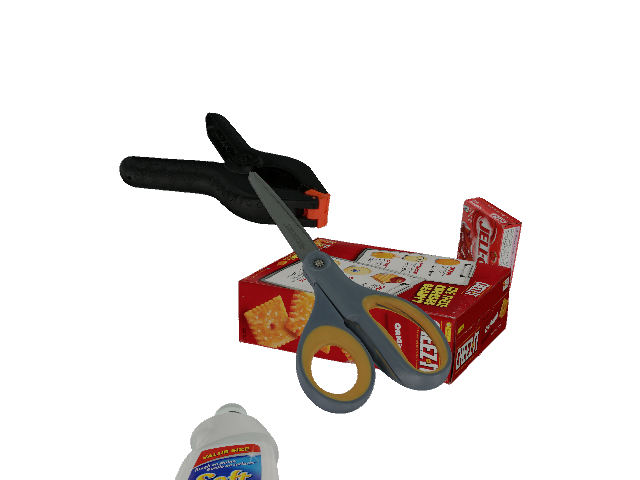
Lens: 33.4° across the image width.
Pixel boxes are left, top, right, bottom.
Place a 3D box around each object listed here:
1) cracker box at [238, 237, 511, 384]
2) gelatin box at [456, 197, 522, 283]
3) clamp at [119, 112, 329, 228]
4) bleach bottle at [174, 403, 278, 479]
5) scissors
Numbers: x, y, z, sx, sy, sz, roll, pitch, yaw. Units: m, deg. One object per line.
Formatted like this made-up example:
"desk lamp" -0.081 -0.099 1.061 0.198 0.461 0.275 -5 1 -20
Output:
"cracker box" 0.053 0.062 1.011 0.214 0.072 0.164 9 18 26
"gelatin box" 0.192 0.005 1.232 0.030 0.089 0.073 -12 32 -28
"clamp" -0.073 -0.049 0.851 0.172 0.039 0.120 28 47 35
"bleach bottle" -0.083 0.212 0.852 0.102 0.068 0.251 -2 25 -2
"scissors" -0.010 0.031 0.642 0.096 0.016 0.202 -35 56 -28
